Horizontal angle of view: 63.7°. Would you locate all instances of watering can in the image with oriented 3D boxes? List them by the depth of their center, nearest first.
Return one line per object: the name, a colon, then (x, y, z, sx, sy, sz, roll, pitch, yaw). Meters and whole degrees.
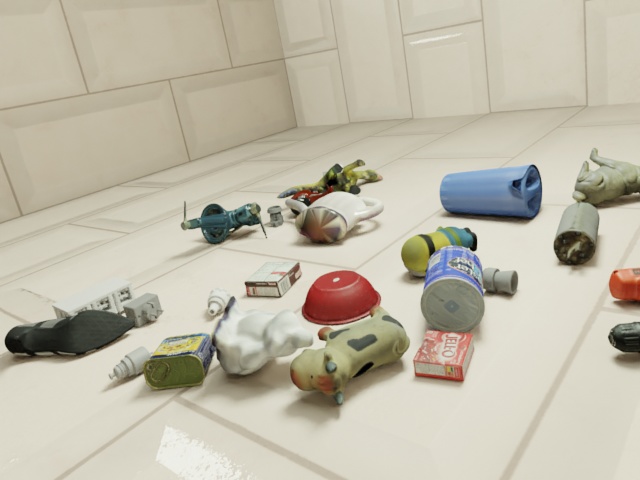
watering can: (0.004, -0.073, 1.455, 0.347, 0.102, 0.228, 1, 22, 30)

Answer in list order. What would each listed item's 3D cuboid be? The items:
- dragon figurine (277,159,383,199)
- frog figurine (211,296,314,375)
dragon figurine: (0.036, -0.198, 1.848, 0.411, 0.122, 0.242, -12, 2, -9)
frog figurine: (-0.088, 0.166, 0.850, 0.159, 0.122, 0.138, 9, 8, 8)
